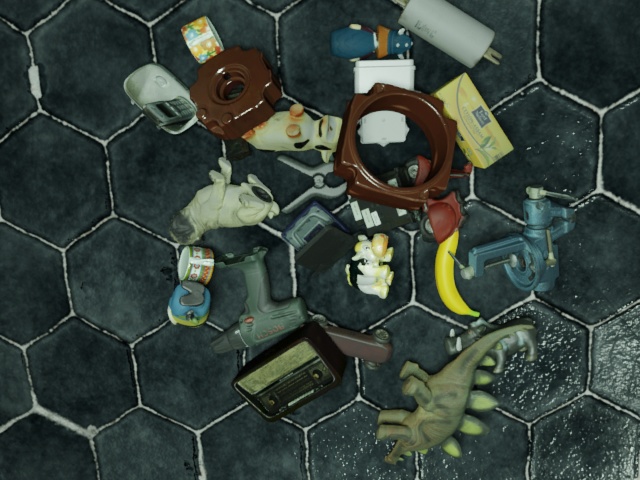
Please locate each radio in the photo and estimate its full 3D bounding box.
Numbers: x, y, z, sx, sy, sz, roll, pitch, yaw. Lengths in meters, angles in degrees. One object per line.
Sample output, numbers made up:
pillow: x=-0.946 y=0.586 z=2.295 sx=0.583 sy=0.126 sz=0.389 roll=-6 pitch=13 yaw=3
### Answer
radio: x=-0.062 y=0.281 z=1.130 sx=0.229 sy=0.073 sz=0.131 roll=-36 pitch=99 yaw=26

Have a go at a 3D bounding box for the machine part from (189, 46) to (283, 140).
machine part: x=-0.160 y=-0.278 z=1.005 sx=0.179 sy=0.056 sz=0.179 roll=-6 pitch=69 yaw=17

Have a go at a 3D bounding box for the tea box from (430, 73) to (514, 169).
tea box: x=0.284 y=-0.224 z=1.021 sx=0.068 sy=0.098 sz=0.169 roll=-33 pitch=97 yaw=8

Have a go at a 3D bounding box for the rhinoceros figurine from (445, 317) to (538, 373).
rhinoceros figurine: x=0.359 y=0.213 z=1.122 sx=0.190 sy=0.073 sz=0.112 roll=-14 pitch=102 yaw=5

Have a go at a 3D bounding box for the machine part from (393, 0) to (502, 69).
machine part: x=0.233 y=-0.394 z=0.996 sx=0.243 sy=0.079 sz=0.079 roll=30 pitch=102 yaw=-5

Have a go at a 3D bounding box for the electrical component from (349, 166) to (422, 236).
electrical component: x=0.122 y=-0.073 z=1.057 sx=0.134 sy=0.058 sz=0.114 roll=-16 pitch=89 yaw=37

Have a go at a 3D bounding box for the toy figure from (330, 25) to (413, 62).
toy figure: x=0.096 y=-0.375 z=1.017 sx=0.155 sy=0.064 sz=0.058 roll=-2 pitch=64 yaw=-2

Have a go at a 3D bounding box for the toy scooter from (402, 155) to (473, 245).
toy scooter: x=0.246 y=-0.088 z=1.063 sx=0.135 sy=0.075 sz=0.183 roll=-16 pitch=97 yaw=10

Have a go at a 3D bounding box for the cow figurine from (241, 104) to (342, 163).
cow figurine: x=-0.040 y=-0.203 z=1.037 sx=0.195 sy=0.127 sz=0.085 roll=2 pitch=76 yaw=18

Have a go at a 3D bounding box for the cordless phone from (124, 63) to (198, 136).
cordless phone: x=-0.309 y=-0.257 z=0.998 sx=0.146 sy=0.184 sz=0.089 roll=44 pitch=105 yaw=-7

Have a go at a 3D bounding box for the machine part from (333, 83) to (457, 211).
machine part: x=0.135 y=-0.165 z=0.959 sx=0.201 sy=0.087 sz=0.201 roll=13 pitch=79 yaw=-6

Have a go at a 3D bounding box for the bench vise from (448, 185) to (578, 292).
bench vise: x=0.382 y=0.013 z=1.045 sx=0.241 sy=0.129 sz=0.223 roll=-16 pitch=121 yaw=-12

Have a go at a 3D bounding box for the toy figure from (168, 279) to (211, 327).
toy figure: x=-0.260 y=0.133 z=1.086 sx=0.089 sy=0.180 sz=0.082 roll=33 pitch=62 yaw=-7

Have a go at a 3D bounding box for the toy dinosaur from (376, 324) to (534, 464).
toy dinosaur: x=0.256 y=0.328 z=1.112 sx=0.199 sy=0.105 sz=0.470 roll=22 pitch=120 yaw=-3

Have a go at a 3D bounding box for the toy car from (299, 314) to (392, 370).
toy car: x=0.054 y=0.214 z=1.147 sx=0.202 sy=0.053 sz=0.089 roll=14 pitch=120 yaw=3

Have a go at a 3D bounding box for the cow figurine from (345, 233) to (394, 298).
cow figurine: x=0.096 y=0.043 z=1.069 sx=0.098 sy=0.068 sz=0.167 roll=11 pitch=141 yaw=18

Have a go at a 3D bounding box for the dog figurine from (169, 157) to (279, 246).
dog figurine: x=-0.198 y=-0.044 z=1.093 sx=0.172 sy=0.121 sz=0.190 roll=36 pitch=116 yaw=-2

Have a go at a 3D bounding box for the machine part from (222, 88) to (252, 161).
machine part: x=-0.172 y=-0.228 z=1.072 sx=0.084 sy=0.039 sz=0.138 roll=-9 pitch=100 yaw=0

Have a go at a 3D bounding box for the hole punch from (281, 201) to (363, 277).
hole punch: x=-0.002 y=-0.003 z=1.090 sx=0.142 sy=0.092 sz=0.115 roll=-45 pitch=141 yaw=12

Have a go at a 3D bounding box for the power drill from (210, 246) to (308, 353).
power drill: x=-0.154 y=0.126 z=1.125 sx=0.232 sy=0.086 sz=0.207 roll=-15 pitch=97 yaw=11
